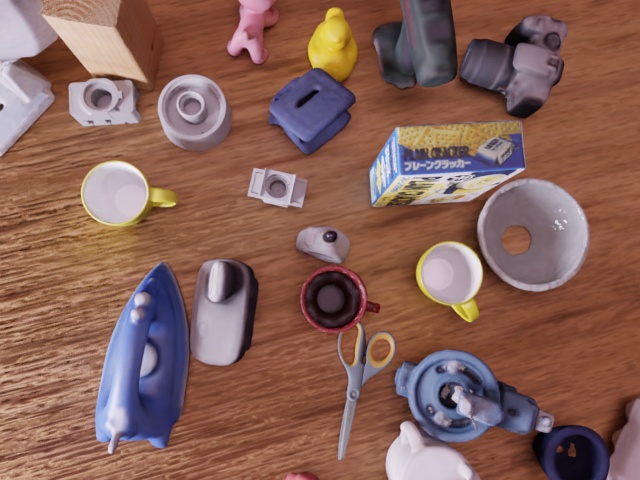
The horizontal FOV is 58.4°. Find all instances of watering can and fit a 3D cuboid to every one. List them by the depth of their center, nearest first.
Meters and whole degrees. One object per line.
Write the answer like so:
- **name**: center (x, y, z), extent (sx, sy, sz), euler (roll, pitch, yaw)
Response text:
- **watering can**: center (0.158, 0.324, 0.750), extent (0.173, 0.194, 0.101), euler (41, 82, 2)

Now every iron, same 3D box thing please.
- **iron**: center (-0.242, 0.151, 0.767), extent (0.118, 0.141, 0.258), euler (6, 83, -3)

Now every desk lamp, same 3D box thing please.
- **desk lamp**: center (-0.437, -0.238, 0.762), extent (0.118, 0.213, 0.203), euler (37, 82, 1)

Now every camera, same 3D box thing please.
- **camera**: center (0.295, -0.280, 0.877), extent (0.137, 0.100, 0.143), euler (16, 83, -2)

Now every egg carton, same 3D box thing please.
- **egg carton**: center (0.480, 0.312, 0.838), extent (0.107, 0.069, 0.150), euler (28, 82, 0)

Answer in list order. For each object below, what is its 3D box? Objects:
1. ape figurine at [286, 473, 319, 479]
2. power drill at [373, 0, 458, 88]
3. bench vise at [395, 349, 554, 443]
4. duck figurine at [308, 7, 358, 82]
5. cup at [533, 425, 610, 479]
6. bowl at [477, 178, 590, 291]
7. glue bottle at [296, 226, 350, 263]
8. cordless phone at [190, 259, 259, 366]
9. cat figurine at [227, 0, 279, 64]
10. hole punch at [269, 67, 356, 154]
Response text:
- **ape figurine**: center (-0.020, 0.368, 0.784), extent (0.076, 0.092, 0.078), euler (34, 82, 0)
- **power drill**: center (0.132, -0.316, 0.815), extent (0.075, 0.208, 0.230), euler (-13, 84, -5)
- **bench vise**: center (0.217, 0.206, 0.755), extent (0.207, 0.219, 0.121), euler (-1, 83, -4)
- **duck figurine**: center (0.022, -0.298, 0.867), extent (0.077, 0.086, 0.104), euler (0, 83, -4)
- **cup**: center (0.356, 0.313, 0.816), extent (0.092, 0.095, 0.118), euler (-44, 88, -7)
- **bowl**: center (0.307, -0.005, 0.859), extent (0.167, 0.074, 0.167), euler (1, 83, -4)
- **glue bottle**: center (0.007, 0.003, 0.787), extent (0.078, 0.173, 0.037), euler (12, 83, -2)
- **cordless phone**: center (-0.134, 0.095, 0.760), extent (0.094, 0.185, 0.148), euler (3, 83, -3)
- **cat figurine**: center (-0.098, -0.346, 0.847), extent (0.067, 0.117, 0.128), euler (13, 83, -2)
- **hole punch**: center (-0.015, -0.197, 0.850), extent (0.109, 0.091, 0.101), euler (-42, 88, -7)
